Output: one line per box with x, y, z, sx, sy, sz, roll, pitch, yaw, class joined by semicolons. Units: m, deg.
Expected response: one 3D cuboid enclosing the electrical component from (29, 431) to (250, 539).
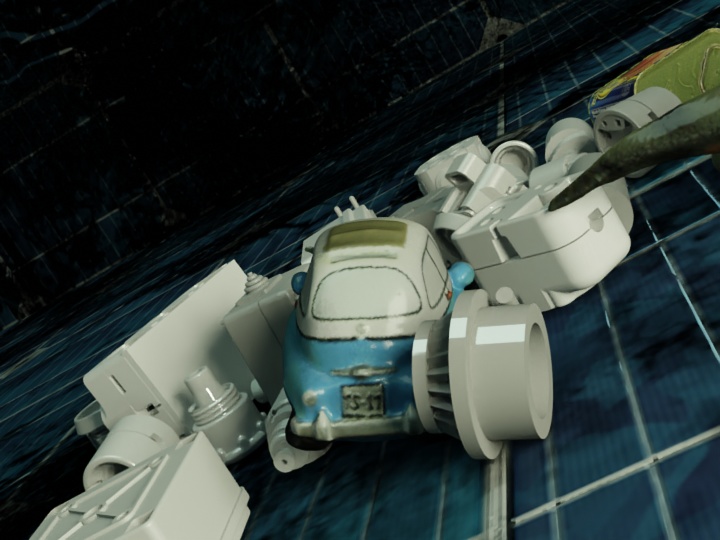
-0.122;0.146;0.552;0.109;0.056;0.108;-29;11;12;electrical component

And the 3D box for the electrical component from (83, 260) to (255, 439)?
-0.123;0.071;0.799;0.062;0.089;0.150;-32;8;33;electrical component

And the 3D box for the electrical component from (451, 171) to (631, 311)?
0.109;-0.014;0.641;0.054;0.059;0.095;-38;13;-34;electrical component

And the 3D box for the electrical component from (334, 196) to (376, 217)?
0.004;-0.028;0.948;0.083;0.075;0.047;-37;12;-29;electrical component

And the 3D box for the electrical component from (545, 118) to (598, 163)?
0.174;-0.096;0.880;0.043;0.043;0.081;-28;11;17;electrical component

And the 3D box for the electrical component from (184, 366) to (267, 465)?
-0.091;0.092;0.698;0.048;0.062;0.048;-30;11;6;electrical component

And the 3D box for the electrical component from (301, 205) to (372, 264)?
0.000;0.000;0.828;0.057;0.078;0.113;-33;10;5;electrical component

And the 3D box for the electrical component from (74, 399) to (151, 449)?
-0.180;0.123;0.820;0.058;0.057;0.078;-35;11;-22;electrical component

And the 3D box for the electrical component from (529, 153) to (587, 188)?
0.161;-0.067;0.789;0.078;0.040;0.040;-22;14;39;electrical component

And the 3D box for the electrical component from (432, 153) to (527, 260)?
0.089;-0.038;0.782;0.057;0.078;0.058;-58;19;-17;electrical component

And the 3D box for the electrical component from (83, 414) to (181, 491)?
-0.150;0.131;0.710;0.055;0.055;0.047;-26;15;24;electrical component

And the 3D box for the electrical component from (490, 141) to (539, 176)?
0.142;-0.100;0.993;0.044;0.044;0.065;-29;6;12;electrical component

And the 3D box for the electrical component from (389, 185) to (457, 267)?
0.061;-0.033;0.881;0.056;0.050;0.089;-39;13;-36;electrical component

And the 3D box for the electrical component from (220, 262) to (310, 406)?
-0.042;0.040;0.710;0.061;0.096;0.061;-25;11;22;electrical component

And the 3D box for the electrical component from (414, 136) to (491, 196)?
0.096;-0.091;1.048;0.080;0.051;0.080;-30;11;6;electrical component

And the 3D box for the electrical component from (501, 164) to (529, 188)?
0.124;-0.058;0.857;0.044;0.044;0.065;-31;15;0;electrical component

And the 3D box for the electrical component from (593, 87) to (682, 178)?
0.208;-0.102;0.789;0.047;0.055;0.055;-32;10;-22;electrical component

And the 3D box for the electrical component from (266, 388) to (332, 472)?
-0.034;0.090;0.609;0.040;0.040;0.078;-28;12;17;electrical component
